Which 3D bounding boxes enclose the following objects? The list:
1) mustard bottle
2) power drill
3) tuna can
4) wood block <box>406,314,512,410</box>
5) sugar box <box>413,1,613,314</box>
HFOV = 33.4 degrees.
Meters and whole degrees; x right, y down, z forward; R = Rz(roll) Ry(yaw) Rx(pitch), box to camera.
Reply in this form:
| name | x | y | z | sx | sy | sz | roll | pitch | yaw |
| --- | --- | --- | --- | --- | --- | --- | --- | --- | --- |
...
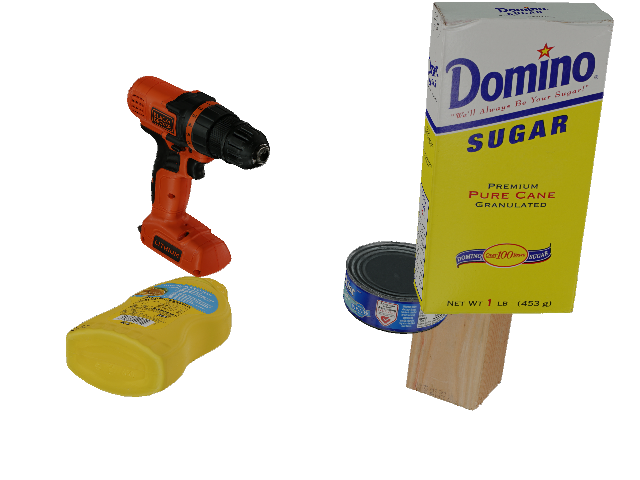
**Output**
| name | x | y | z | sx | sy | sz | roll | pitch | yaw |
| --- | --- | --- | --- | --- | --- | --- | --- | --- | --- |
| mustard bottle | -0.133 | 0.074 | 0.944 | 0.096 | 0.058 | 0.191 | 9 | 19 | 21 |
| power drill | -0.126 | -0.060 | 1.093 | 0.185 | 0.188 | 0.057 | 30 | 38 | 34 |
| tuna can | 0.061 | 0.036 | 0.834 | 0.086 | 0.034 | 0.086 | 5 | 30 | -3 |
| wood block | 0.166 | 0.074 | 1.216 | 0.090 | 0.206 | 0.090 | 17 | 25 | 26 |
| sugar box | 0.105 | -0.044 | 0.605 | 0.093 | 0.176 | 0.048 | -1 | 27 | -4 |
